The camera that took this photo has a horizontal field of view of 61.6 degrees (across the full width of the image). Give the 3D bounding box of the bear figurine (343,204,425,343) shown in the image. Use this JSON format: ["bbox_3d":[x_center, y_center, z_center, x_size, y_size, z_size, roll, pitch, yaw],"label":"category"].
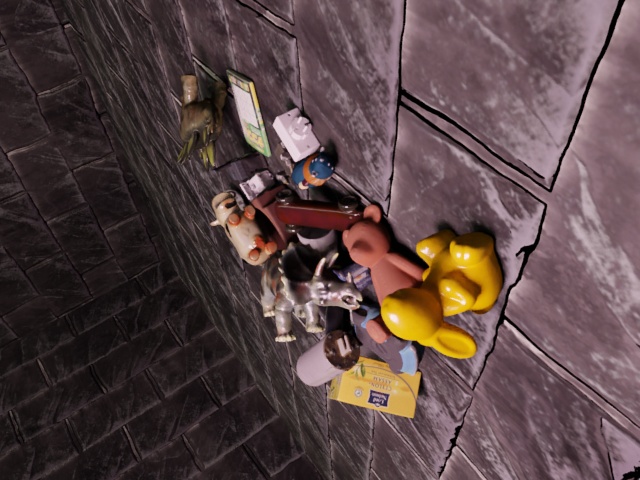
[{"bbox_3d":[0.100,0.048,0.897,0.196,0.132,0.120,53,129,7],"label":"bear figurine"}]

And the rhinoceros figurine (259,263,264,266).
[{"bbox_3d":[-0.100,0.071,1.447,0.190,0.073,0.112,48,150,27],"label":"rhinoceros figurine"}]

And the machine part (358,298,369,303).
[{"bbox_3d":[0.126,0.169,1.111,0.139,0.039,0.084,38,159,39],"label":"machine part"}]

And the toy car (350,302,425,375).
[{"bbox_3d":[0.135,0.164,0.988,0.162,0.103,0.109,32,146,34],"label":"toy car"}]

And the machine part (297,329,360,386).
[{"bbox_3d":[0.013,0.234,1.050,0.079,0.079,0.243,56,149,9],"label":"machine part"}]

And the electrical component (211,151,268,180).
[{"bbox_3d":[-0.189,-0.167,1.258,0.075,0.119,0.047,8,126,60],"label":"electrical component"}]

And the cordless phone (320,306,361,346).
[{"bbox_3d":[0.020,0.163,1.187,0.184,0.089,0.146,47,177,33],"label":"cordless phone"}]

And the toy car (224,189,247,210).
[{"bbox_3d":[-0.212,-0.073,1.522,0.202,0.056,0.073,46,162,33],"label":"toy car"}]

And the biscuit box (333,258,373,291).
[{"bbox_3d":[0.038,0.077,1.147,0.059,0.063,0.203,63,158,-6],"label":"biscuit box"}]

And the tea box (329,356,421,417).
[{"bbox_3d":[0.113,0.298,1.105,0.068,0.170,0.098,143,141,-69],"label":"tea box"}]

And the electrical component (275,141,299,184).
[{"bbox_3d":[-0.067,-0.160,1.095,0.078,0.045,0.102,55,158,7],"label":"electrical component"}]

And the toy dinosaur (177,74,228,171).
[{"bbox_3d":[-0.266,-0.262,1.212,0.471,0.105,0.198,178,95,-75],"label":"toy dinosaur"}]

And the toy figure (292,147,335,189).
[{"bbox_3d":[-0.009,-0.129,0.986,0.154,0.058,0.064,178,87,-70],"label":"toy figure"}]

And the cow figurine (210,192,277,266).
[{"bbox_3d":[-0.187,-0.028,1.258,0.195,0.085,0.127,56,153,7],"label":"cow figurine"}]

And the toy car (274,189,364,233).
[{"bbox_3d":[0.004,-0.050,1.013,0.202,0.053,0.089,6,129,29],"label":"toy car"}]

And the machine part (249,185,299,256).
[{"bbox_3d":[-0.084,-0.019,1.264,0.201,0.087,0.201,61,158,0],"label":"machine part"}]

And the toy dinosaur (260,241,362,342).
[{"bbox_3d":[-0.062,0.083,1.102,0.405,0.131,0.192,-159,68,-66],"label":"toy dinosaur"}]

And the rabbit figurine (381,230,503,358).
[{"bbox_3d":[0.157,0.082,0.739,0.122,0.173,0.162,17,130,55],"label":"rabbit figurine"}]

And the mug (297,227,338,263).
[{"bbox_3d":[-0.002,-0.003,1.120,0.110,0.081,0.107,-107,1,-46],"label":"mug"}]
